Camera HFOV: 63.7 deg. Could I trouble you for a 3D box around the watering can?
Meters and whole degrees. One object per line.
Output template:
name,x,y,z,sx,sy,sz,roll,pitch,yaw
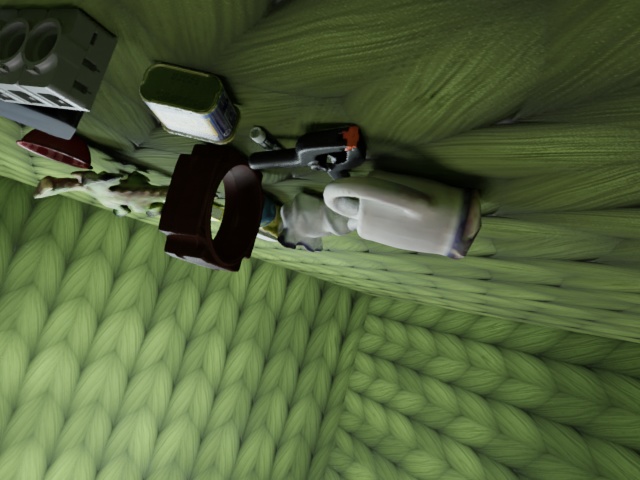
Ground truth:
watering can,0.122,-0.037,0.782,0.225,0.104,0.345,13,175,9

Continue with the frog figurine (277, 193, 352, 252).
frog figurine,0.003,-0.052,1.029,0.136,0.126,0.157,31,129,-28

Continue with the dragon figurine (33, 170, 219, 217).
dragon figurine,-0.471,-0.122,1.235,0.410,0.122,0.242,-2,179,3
